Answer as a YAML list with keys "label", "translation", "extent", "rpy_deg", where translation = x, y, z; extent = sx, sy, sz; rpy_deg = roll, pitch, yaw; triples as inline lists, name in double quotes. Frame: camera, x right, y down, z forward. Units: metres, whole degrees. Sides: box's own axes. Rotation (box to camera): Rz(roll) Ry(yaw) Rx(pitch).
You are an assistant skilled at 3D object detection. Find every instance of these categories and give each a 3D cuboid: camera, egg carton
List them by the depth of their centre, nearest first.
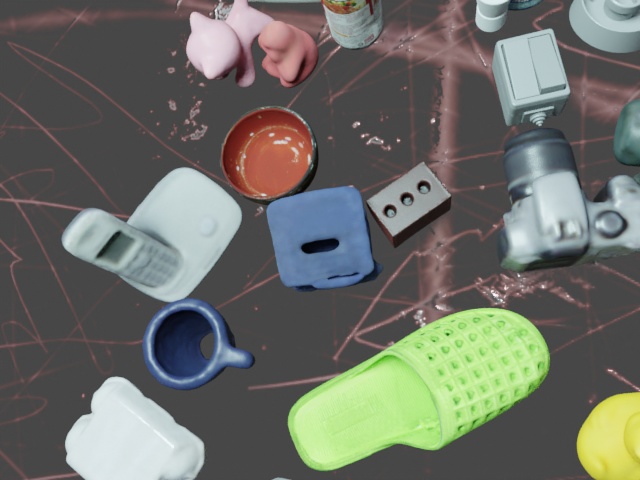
- label: "camera"
  translation: [0.245, -0.046, 0.572]
  extent: [0.143, 0.101, 0.137]
  rpy_deg: [-9, 76, 10]
- label: "egg carton"
  translation: [-0.198, 0.226, 0.617]
  extent: [0.150, 0.069, 0.107]
  rpy_deg: [31, 85, 16]

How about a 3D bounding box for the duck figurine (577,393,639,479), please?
- label: "duck figurine"
  translation: [0.289, 0.183, 0.519]
  extent: [0.104, 0.086, 0.077]
  rpy_deg: [-34, 73, 3]

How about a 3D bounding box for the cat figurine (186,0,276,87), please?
- label: "cat figurine"
  translation: [-0.112, -0.241, 0.681]
  extent: [0.067, 0.118, 0.128]
  rpy_deg: [23, 83, 16]

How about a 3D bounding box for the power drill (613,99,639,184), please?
- label: "power drill"
  translation: [0.368, -0.066, 0.495]
  extent: [0.229, 0.209, 0.076]
  rpy_deg: [8, 79, 13]

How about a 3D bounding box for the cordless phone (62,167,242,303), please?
- label: "cordless phone"
  translation: [-0.173, -0.016, 0.607]
  extent: [0.094, 0.185, 0.148]
  rpy_deg: [33, 86, 17]

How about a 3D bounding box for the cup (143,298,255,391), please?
- label: "cup"
  translation: [-0.115, 0.116, 0.612]
  extent: [0.117, 0.095, 0.092]
  rpy_deg: [11, 80, 14]

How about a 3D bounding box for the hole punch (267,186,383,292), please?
- label: "hole punch"
  translation: [0.006, 0.002, 0.615]
  extent: [0.108, 0.091, 0.101]
  rpy_deg: [-10, 75, 9]

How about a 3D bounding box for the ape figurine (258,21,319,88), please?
- label: "ape figurine"
  translation: [-0.044, -0.227, 0.677]
  extent: [0.076, 0.092, 0.078]
  rpy_deg: [-11, 75, 9]

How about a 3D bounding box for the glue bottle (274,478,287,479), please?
- label: "glue bottle"
  translation: [-0.034, 0.257, 0.523]
  extent: [0.078, 0.173, 0.037]
  rpy_deg: [12, 80, 14]
